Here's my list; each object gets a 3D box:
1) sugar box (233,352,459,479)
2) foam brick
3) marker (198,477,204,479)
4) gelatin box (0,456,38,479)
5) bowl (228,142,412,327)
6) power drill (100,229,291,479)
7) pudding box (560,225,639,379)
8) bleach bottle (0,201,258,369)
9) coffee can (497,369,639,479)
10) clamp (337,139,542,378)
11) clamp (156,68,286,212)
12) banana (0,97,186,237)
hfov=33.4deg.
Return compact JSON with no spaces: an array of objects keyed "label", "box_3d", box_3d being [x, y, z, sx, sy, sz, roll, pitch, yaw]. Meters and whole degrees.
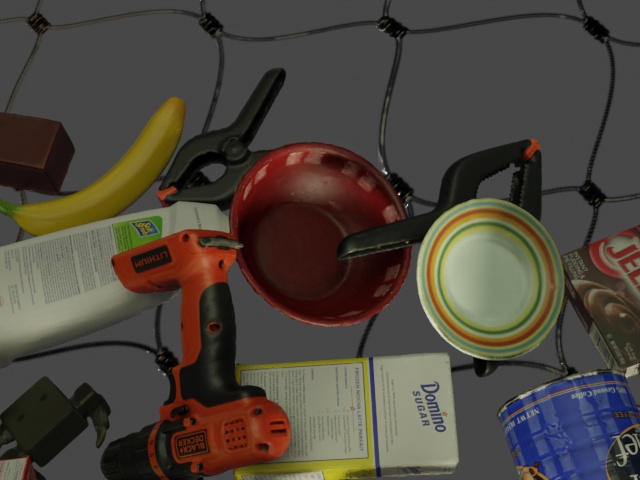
[{"label":"sugar box","box_3d":[0.019,0.144,0.856,0.176,0.048,0.093,-2,65,1]},{"label":"foam brick","box_3d":[-0.276,-0.081,0.990,0.078,0.051,0.053,10,65,10]},{"label":"marker","box_3d":[-0.151,0.211,0.857,0.121,0.020,0.020,-16,64,-2]},{"label":"gelatin box","box_3d":[-0.232,0.222,0.812,0.030,0.073,0.089,-8,35,2]},{"label":"bowl","box_3d":[-0.006,0.001,0.901,0.162,0.055,0.162,7,69,-19]},{"label":"power drill","box_3d":[-0.113,0.096,0.836,0.185,0.057,0.187,-18,77,33]},{"label":"pudding box","box_3d":[0.258,0.049,0.877,0.090,0.039,0.113,-21,64,-4]},{"label":"bleach bottle","box_3d":[-0.174,0.030,0.921,0.250,0.068,0.102,-15,63,-3]},{"label":"coffee can","box_3d":[0.201,0.180,0.787,0.103,0.103,0.140,-15,64,-1]},{"label":"clamp","box_3d":[0.119,-0.012,0.901,0.164,0.036,0.209,34,67,-8]},{"label":"clamp","box_3d":[-0.065,-0.072,0.970,0.171,0.039,0.120,-41,62,-8]},{"label":"banana","box_3d":[-0.193,-0.054,0.963,0.197,0.069,0.037,-33,30,-16]}]
